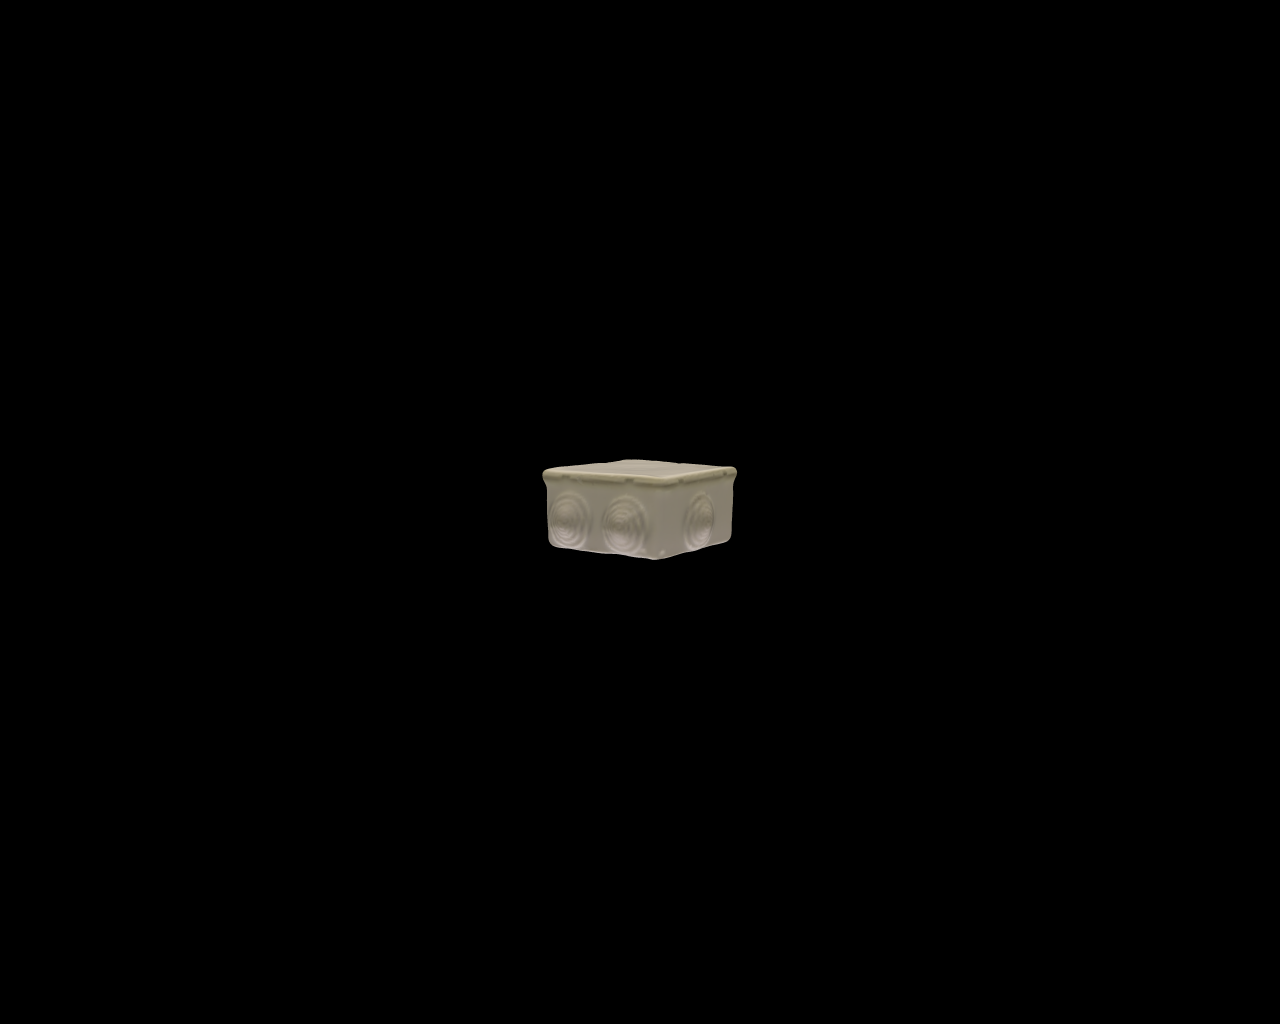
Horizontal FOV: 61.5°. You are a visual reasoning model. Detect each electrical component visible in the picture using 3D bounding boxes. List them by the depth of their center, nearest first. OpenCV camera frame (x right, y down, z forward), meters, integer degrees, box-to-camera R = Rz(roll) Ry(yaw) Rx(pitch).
[{"bbox_3d":[0.001,-0.003,0.650,0.100,0.048,0.100,6,10,36],"label":"electrical component"}]
